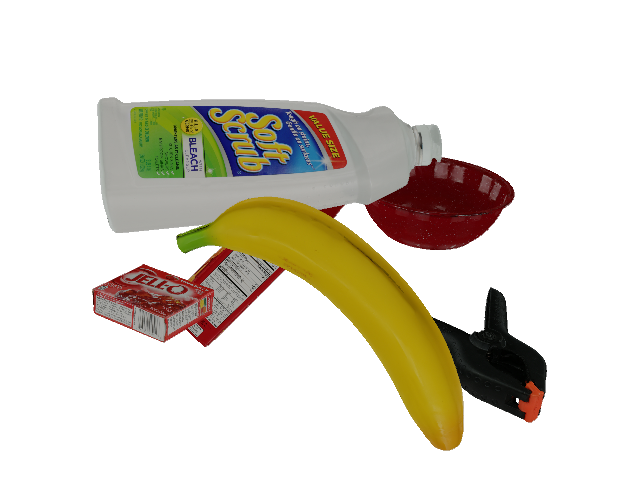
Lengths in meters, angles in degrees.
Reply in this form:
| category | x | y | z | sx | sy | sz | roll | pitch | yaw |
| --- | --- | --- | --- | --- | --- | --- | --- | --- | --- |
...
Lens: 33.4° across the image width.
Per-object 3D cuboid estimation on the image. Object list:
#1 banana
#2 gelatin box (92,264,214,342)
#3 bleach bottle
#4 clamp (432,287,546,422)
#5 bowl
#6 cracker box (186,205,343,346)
| category | x | y | z | sx | sy | sz | roll | pitch | yaw |
| --- | --- | --- | --- | --- | --- | --- | --- | --- | --- |
| banana | 0.016 | 0.035 | 0.593 | 0.198 | 0.070 | 0.037 | 39 | 33 | 1 |
| gelatin box | -0.157 | 0.056 | 0.999 | 0.089 | 0.030 | 0.073 | 19 | 27 | 27 |
| bleach bottle | -0.036 | -0.067 | 0.801 | 0.250 | 0.102 | 0.068 | -6 | -30 | -5 |
| clamp | 0.147 | 0.091 | 0.919 | 0.120 | 0.039 | 0.172 | -17 | 38 | -26 |
| bowl | 0.110 | -0.034 | 1.068 | 0.162 | 0.055 | 0.162 | 4 | 24 | -2 |
| cracker box | -0.065 | 0.006 | 1.233 | 0.214 | 0.072 | 0.164 | -44 | 3 | 27 |
